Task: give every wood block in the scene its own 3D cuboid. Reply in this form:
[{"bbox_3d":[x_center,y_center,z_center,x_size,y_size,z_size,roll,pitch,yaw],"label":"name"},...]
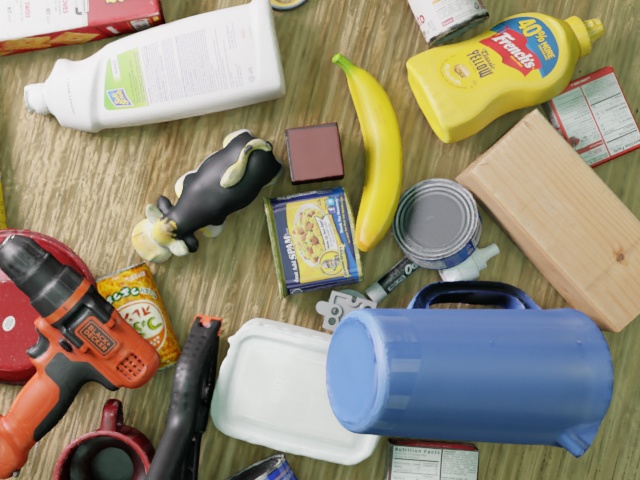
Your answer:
[{"bbox_3d":[0.238,-0.017,1.034,0.091,0.090,0.206,-42,90,-2],"label":"wood block"}]

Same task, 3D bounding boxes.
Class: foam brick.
[{"bbox_3d":[-0.006,-0.082,1.037,0.053,0.078,0.051,-8,90,0],"label":"foam brick"}]

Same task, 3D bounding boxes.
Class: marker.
[{"bbox_3d":[0.096,0.019,1.066,0.121,0.020,0.020,-40,90,-1],"label":"marker"}]

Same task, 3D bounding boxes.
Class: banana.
[{"bbox_3d":[0.051,-0.084,1.043,0.069,0.037,0.198,-2,76,-28],"label":"banana"}]

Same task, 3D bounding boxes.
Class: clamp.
[{"bbox_3d":[-0.128,0.172,1.003,0.036,0.164,0.210,9,79,6],"label":"clamp"}]

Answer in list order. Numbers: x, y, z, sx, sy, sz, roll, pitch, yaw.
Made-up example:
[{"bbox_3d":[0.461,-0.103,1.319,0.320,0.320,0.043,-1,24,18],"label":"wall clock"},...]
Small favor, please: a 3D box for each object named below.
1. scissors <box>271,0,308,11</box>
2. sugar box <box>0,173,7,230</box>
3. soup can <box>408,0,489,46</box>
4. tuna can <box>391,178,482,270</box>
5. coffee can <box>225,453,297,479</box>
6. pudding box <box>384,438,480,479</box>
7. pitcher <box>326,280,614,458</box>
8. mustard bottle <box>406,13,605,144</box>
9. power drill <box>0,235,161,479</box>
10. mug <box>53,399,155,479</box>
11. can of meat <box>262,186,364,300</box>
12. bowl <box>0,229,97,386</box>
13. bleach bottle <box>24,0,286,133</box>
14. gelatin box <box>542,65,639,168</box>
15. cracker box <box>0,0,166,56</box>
[{"bbox_3d":[0.022,-0.278,1.071,0.201,0.016,0.096,-1,91,-1],"label":"scissors"},{"bbox_3d":[-0.364,-0.078,1.046,0.093,0.048,0.176,-8,91,-3],"label":"sugar box"},{"bbox_3d":[0.116,-0.251,1.046,0.068,0.068,0.102,-25,90,-1],"label":"soup can"},{"bbox_3d":[0.114,-0.015,1.042,0.086,0.033,0.086,-7,66,15],"label":"tuna can"},{"bbox_3d":[-0.045,0.291,1.018,0.103,0.103,0.140,-29,90,-1],"label":"coffee can"},{"bbox_3d":[0.108,0.255,1.054,0.090,0.039,0.113,5,87,0],"label":"pudding box"},{"bbox_3d":[0.130,0.114,0.973,0.242,0.149,0.145,6,94,-26],"label":"pitcher"},{"bbox_3d":[0.188,-0.171,1.044,0.191,0.058,0.096,-23,59,-2],"label":"mustard bottle"},{"bbox_3d":[-0.268,0.111,0.972,0.188,0.057,0.184,-43,104,4],"label":"power drill"},{"bbox_3d":[-0.201,0.211,1.026,0.093,0.081,0.117,0,89,-1],"label":"mug"},{"bbox_3d":[-0.007,0.001,1.046,0.084,0.057,0.102,-10,89,-3],"label":"can of meat"},{"bbox_3d":[-0.292,0.073,1.018,0.162,0.055,0.162,-2,105,-9],"label":"bowl"},{"bbox_3d":[-0.164,-0.166,1.043,0.251,0.068,0.102,-10,89,1],"label":"bleach bottle"},{"bbox_3d":[0.272,-0.119,1.066,0.073,0.030,0.089,-23,90,-3],"label":"gelatin box"},{"bbox_3d":[-0.271,-0.273,1.038,0.213,0.072,0.164,-10,91,-2],"label":"cracker box"}]
